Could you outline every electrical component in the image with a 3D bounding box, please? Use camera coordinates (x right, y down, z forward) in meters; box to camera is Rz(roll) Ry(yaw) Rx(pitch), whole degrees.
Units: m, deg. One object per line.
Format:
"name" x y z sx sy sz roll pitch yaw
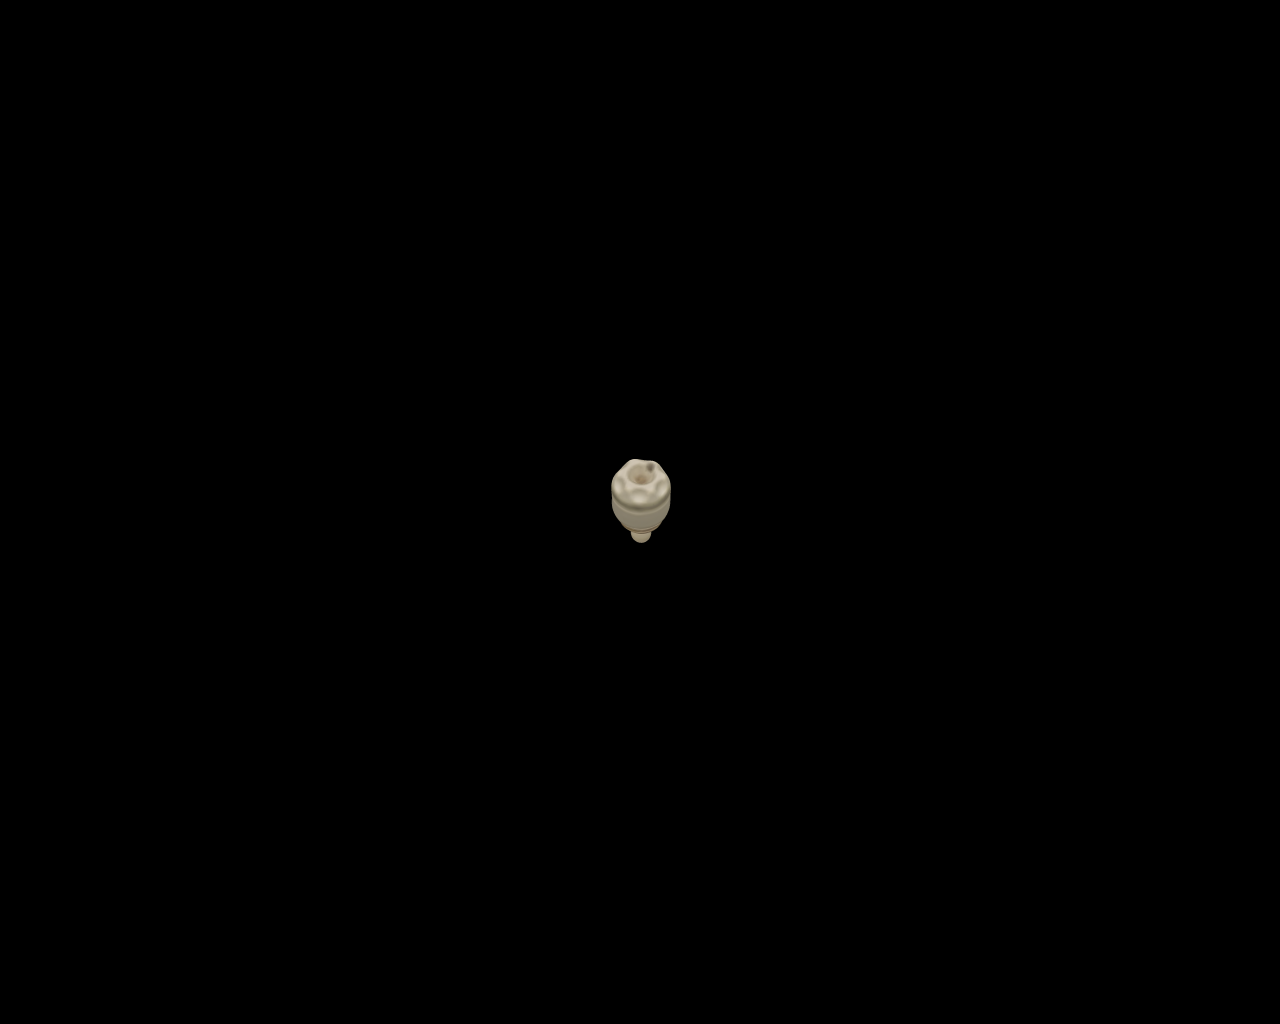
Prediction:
"electrical component" 0.001 -0.003 0.650 0.035 0.035 0.061 0 -41 0
